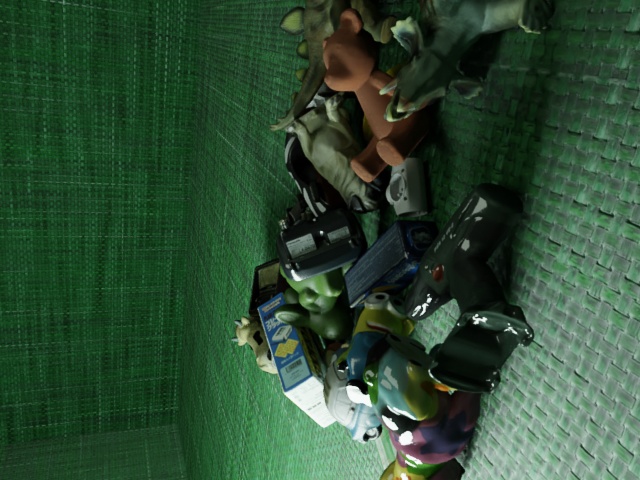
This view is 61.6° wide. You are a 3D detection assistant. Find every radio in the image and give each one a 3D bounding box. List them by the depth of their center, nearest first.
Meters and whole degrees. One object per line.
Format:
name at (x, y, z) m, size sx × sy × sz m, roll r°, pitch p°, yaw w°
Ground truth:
radio at (-0.104, 0.121, 1.279) m, size 0.229 × 0.073 × 0.131 m, roll 156°, pitch 124°, yaw -67°

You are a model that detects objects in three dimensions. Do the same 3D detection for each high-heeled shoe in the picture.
high-heeled shoe at (-0.017, -0.149, 1.048) m, size 0.145 × 0.086 × 0.248 m, roll 119°, pitch 131°, yaw -82°

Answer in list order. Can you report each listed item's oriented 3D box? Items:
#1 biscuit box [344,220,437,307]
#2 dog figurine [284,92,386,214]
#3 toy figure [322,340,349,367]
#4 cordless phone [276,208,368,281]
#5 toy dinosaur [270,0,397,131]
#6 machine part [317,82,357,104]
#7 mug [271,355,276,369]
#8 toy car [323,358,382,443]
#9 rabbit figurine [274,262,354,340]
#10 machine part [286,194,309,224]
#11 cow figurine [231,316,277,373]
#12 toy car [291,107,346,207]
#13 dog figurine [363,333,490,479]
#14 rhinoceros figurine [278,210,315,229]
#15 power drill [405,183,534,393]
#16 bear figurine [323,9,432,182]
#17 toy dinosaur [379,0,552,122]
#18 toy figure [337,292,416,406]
biscuit box at (0.104, 0.040, 0.808) m, size 0.202 × 0.059 × 0.063 m, roll 128°, pitch 138°, yaw -57°
dog figurine at (0.037, -0.138, 0.906) m, size 0.190 × 0.121 × 0.172 m, roll 58°, pitch -160°, yaw -13°
toy figure at (0.041, 0.214, 0.971) m, size 0.154 × 0.058 × 0.064 m, roll -7°, pitch 63°, yaw 70°
cordless phone at (-0.002, -0.002, 0.925) m, size 0.184 × 0.147 × 0.088 m, roll -112°, pitch 1°, yaw -83°
toy dinosaur at (0.026, -0.370, 0.848) m, size 0.199 × 0.105 × 0.470 m, roll 42°, pitch 118°, yaw 40°
machine part at (0.036, -0.340, 0.953) m, size 0.079 × 0.079 × 0.243 m, roll -160°, pitch 71°, yaw -67°
mug at (-0.073, 0.226, 1.221) m, size 0.107 × 0.081 × 0.109 m, roll -106°, pitch 19°, yaw -56°
toy car at (0.056, 0.232, 0.843) m, size 0.109 × 0.103 × 0.161 m, roll -111°, pitch 36°, yaw -66°
rabbit figurine at (-0.004, 0.111, 0.964) m, size 0.121 × 0.159 × 0.170 m, roll -56°, pitch -48°, yaw -62°
machine part at (-0.049, -0.058, 1.217) m, size 0.139 × 0.039 × 0.084 m, roll 124°, pitch 146°, yaw -56°
cow figurine at (-0.142, 0.252, 1.328) m, size 0.195 × 0.127 × 0.085 m, roll -129°, pitch 46°, yaw -54°
toy car at (0.008, -0.152, 0.984) m, size 0.053 × 0.089 × 0.202 m, roll 107°, pitch 147°, yaw -71°
dog figurine at (0.111, 0.237, 0.650) m, size 0.109 × 0.191 × 0.219 m, roll 30°, pitch 102°, yaw 58°
rhinoceros figurine at (-0.033, -0.001, 1.086) m, size 0.190 × 0.073 × 0.112 m, roll -146°, pitch 41°, yaw -77°
power drill at (0.158, 0.066, 0.601) m, size 0.207 × 0.086 × 0.231 m, roll -72°, pitch 4°, yaw -56°
bear figurine at (0.060, -0.198, 0.736) m, size 0.195 × 0.132 × 0.120 m, roll 47°, pitch 157°, yaw -12°
toy dinosaur at (0.157, -0.325, 0.617) m, size 0.192 × 0.131 × 0.404 m, roll 179°, pitch 97°, yaw -68°
toy figure at (0.076, 0.151, 0.767) m, size 0.089 × 0.082 × 0.180 m, roll -48°, pitch 14°, yaw 43°
